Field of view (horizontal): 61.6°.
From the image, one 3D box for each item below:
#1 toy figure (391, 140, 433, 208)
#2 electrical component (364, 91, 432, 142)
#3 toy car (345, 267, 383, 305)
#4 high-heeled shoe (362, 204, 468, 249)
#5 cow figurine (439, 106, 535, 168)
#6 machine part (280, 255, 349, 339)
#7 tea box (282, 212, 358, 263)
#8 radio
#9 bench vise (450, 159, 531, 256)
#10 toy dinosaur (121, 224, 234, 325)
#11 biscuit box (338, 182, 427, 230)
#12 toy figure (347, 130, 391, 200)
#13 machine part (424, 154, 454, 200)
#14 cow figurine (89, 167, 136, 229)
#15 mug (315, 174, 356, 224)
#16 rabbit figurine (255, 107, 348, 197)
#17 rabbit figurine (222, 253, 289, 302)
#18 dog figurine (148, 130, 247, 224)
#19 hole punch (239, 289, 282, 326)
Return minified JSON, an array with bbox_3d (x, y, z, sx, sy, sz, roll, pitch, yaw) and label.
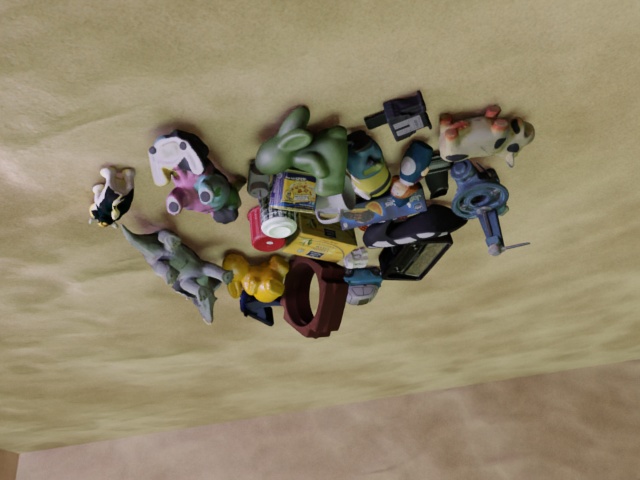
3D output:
[{"bbox_3d":[0.187,-0.135,1.140,0.058,0.064,0.154,9,122,-23],"label":"toy figure"},{"bbox_3d":[0.146,-0.228,1.022,0.119,0.048,0.074,-17,148,12],"label":"electrical component"},{"bbox_3d":[0.113,0.143,1.590,0.162,0.103,0.109,0,150,-10],"label":"toy car"},{"bbox_3d":[0.233,-0.018,1.334,0.249,0.086,0.145,2,149,-17],"label":"high-heeled shoe"},{"bbox_3d":[0.335,-0.200,1.079,0.195,0.085,0.127,-10,144,-1],"label":"cow figurine"},{"bbox_3d":[-0.016,0.145,1.435,0.087,0.201,0.201,3,-167,-33],"label":"machine part"},{"bbox_3d":[-0.003,-0.004,1.346,0.169,0.068,0.098,11,144,-31],"label":"tea box"},{"bbox_3d":[0.252,0.032,1.461,0.131,0.073,0.229,1,148,-15],"label":"radio"},{"bbox_3d":[0.361,-0.061,1.167,0.129,0.241,0.223,-19,144,20],"label":"bench vise"},{"bbox_3d":[-0.354,0.052,1.305,0.192,0.131,0.404,13,152,45],"label":"toy dinosaur"},{"bbox_3d":[0.141,-0.080,1.238,0.203,0.059,0.062,-13,114,7],"label":"biscuit box"},{"bbox_3d":[0.100,-0.151,1.110,0.089,0.082,0.180,-10,147,7],"label":"toy figure"},{"bbox_3d":[0.262,-0.145,1.198,0.084,0.039,0.138,-17,146,4],"label":"machine part"},{"bbox_3d":[-0.431,-0.069,1.108,0.068,0.098,0.167,6,147,-34],"label":"cow figurine"},{"bbox_3d":[0.016,-0.084,1.186,0.107,0.109,0.080,-8,158,28],"label":"mug"},{"bbox_3d":[-0.036,-0.161,1.020,0.170,0.121,0.159,-3,143,-12],"label":"rabbit figurine"},{"bbox_3d":[-0.190,0.091,1.450,0.173,0.122,0.162,29,145,-26],"label":"rabbit figurine"},{"bbox_3d":[-0.229,-0.121,1.073,0.108,0.191,0.219,-21,-178,15],"label":"dog figurine"},{"bbox_3d":[-0.168,0.173,1.558,0.116,0.142,0.092,26,110,-20],"label":"hole punch"}]
